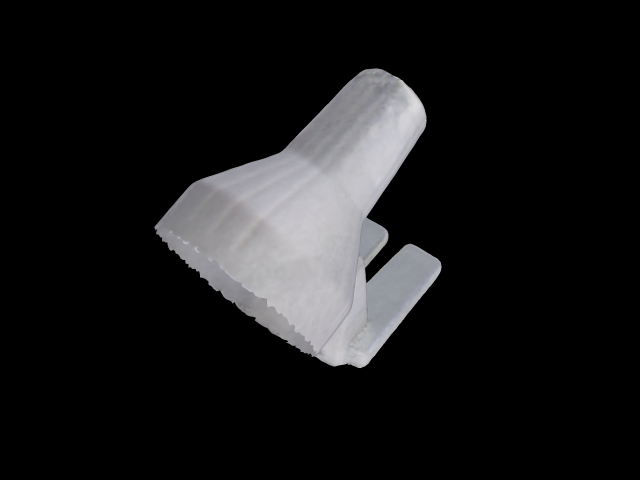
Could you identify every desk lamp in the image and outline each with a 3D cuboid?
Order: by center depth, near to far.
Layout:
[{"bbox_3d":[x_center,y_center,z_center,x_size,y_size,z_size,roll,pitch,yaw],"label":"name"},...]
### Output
[{"bbox_3d":[0.004,0.001,0.400,0.117,0.214,0.203,32,58,23],"label":"desk lamp"}]
